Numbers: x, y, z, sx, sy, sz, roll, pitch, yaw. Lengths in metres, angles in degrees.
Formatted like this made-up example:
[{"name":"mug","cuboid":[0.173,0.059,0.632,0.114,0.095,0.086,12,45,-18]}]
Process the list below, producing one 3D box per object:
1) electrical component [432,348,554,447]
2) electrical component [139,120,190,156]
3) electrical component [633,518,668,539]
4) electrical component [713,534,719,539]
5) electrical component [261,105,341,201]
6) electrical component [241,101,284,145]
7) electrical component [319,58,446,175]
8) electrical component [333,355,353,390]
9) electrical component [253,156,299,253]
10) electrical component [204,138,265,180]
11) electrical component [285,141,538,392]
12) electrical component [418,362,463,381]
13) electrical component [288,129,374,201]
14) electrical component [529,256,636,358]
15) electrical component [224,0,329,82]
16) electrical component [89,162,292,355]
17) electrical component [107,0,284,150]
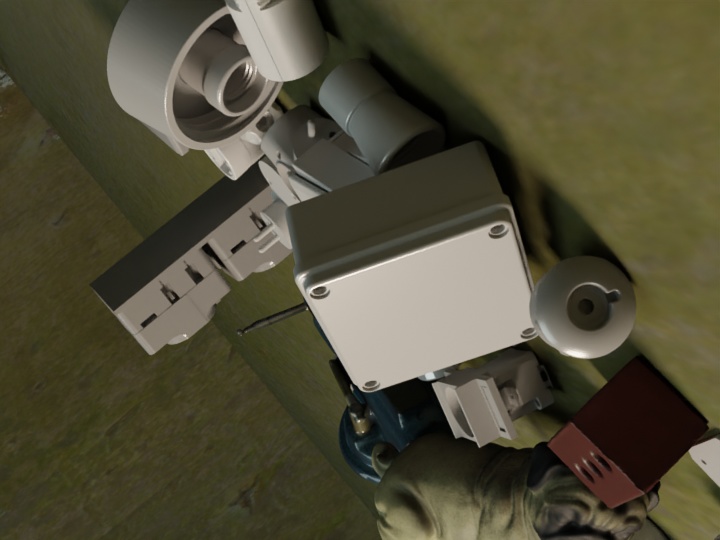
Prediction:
[{"name":"electrical component","cuboid":[0.090,0.082,0.713,0.042,0.064,0.081,65,167,-6]},{"name":"electrical component","cuboid":[-0.164,-0.154,0.918,0.096,0.062,0.061,39,164,41]},{"name":"electrical component","cuboid":[0.208,0.236,0.739,0.138,0.074,0.052,43,167,28]},{"name":"electrical component","cuboid":[0.220,0.170,0.589,0.061,0.035,0.035,45,167,12]},{"name":"electrical component","cuboid":[-0.026,-0.074,0.703,0.077,0.044,0.079,47,167,11]},{"name":"electrical component","cuboid":[-0.079,-0.113,0.805,0.035,0.035,0.061,54,170,-21]},{"name":"electrical component","cuboid":[0.009,-0.081,0.569,0.065,0.044,0.044,50,169,24]},{"name":"electrical component","cuboid":[0.010,0.090,1.048,0.058,0.057,0.078,47,168,14]},{"name":"electrical component","cuboid":[-0.051,-0.041,0.825,0.052,0.074,0.138,45,167,24]},{"name":"electrical component","cuboid":[-0.099,-0.108,0.860,0.055,0.047,0.055,47,168,13]},{"name":"electrical component","cuboid":[0.030,0.001,0.556,0.108,0.109,0.056,64,-171,-50]},{"name":"electrical component","cuboid":[0.048,0.046,0.816,0.065,0.044,0.044,59,166,-18]},{"name":"electrical component","cuboid":[0.010,-0.045,0.619,0.096,0.062,0.061,33,160,54]},{"name":"electrical component","cuboid":[0.103,0.018,0.523,0.048,0.048,0.062,50,175,0]},{"name":"electrical component","cuboid":[-0.049,-0.144,0.571,0.043,0.043,0.081,41,165,37]},{"name":"electrical component","cuboid":[-0.137,-0.013,0.952,0.060,0.186,0.105,55,167,-24]},{"name":"electrical component","cuboid":[-0.088,-0.123,0.639,0.060,0.108,0.108,37,164,27]}]
